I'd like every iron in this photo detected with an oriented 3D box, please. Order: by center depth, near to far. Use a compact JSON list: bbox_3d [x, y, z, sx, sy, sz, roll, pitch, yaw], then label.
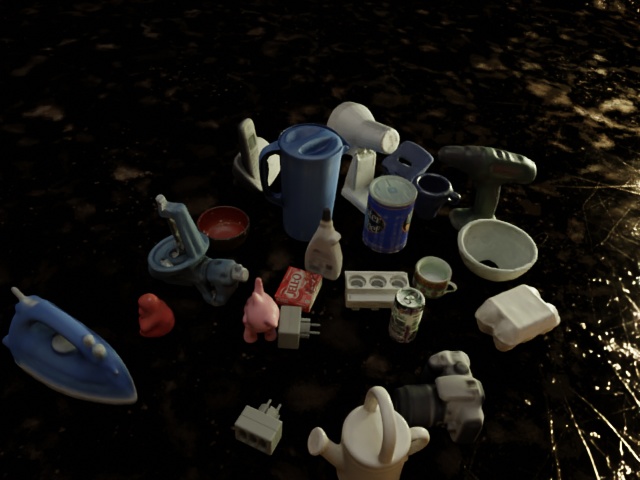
[{"bbox_3d":[-0.413,0.172,0.953,0.257,0.141,0.119,23,46,19],"label":"iron"}]

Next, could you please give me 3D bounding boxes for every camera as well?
[{"bbox_3d":[0.192,0.255,0.951,0.137,0.101,0.143,-1,43,-6],"label":"camera"}]

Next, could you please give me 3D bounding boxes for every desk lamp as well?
[{"bbox_3d":[0.109,-0.196,1.349,0.118,0.214,0.202,-25,50,-28],"label":"desk lamp"}]

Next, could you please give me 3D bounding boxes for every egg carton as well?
[{"bbox_3d":[0.380,0.149,1.106,0.150,0.069,0.107,-18,47,-23],"label":"egg carton"}]

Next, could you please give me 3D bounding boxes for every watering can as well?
[{"bbox_3d":[0.073,0.292,0.829,0.173,0.194,0.100,-20,48,-24],"label":"watering can"}]

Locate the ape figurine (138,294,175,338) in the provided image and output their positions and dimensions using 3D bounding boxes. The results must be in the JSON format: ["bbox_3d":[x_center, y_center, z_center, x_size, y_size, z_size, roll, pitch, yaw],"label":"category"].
[{"bbox_3d":[-0.306,0.132,1.044,0.076,0.092,0.078,12,43,8],"label":"ape figurine"}]

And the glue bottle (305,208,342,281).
[{"bbox_3d":[0.011,0.004,1.152,0.078,0.173,0.037,19,45,16],"label":"glue bottle"}]

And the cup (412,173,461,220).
[{"bbox_3d":[0.266,-0.091,1.337,0.117,0.095,0.092,24,46,20],"label":"cup"}]

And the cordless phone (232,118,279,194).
[{"bbox_3d":[-0.152,-0.220,1.371,0.094,0.185,0.148,14,43,10],"label":"cordless phone"}]

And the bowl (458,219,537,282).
[{"bbox_3d":[0.371,0.034,1.226,0.167,0.075,0.167,3,43,-2],"label":"bowl"}]

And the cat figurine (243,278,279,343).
[{"bbox_3d":[-0.108,0.127,1.048,0.067,0.118,0.127,-3,43,-8],"label":"cat figurine"}]

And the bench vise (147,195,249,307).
[{"bbox_3d":[-0.233,0.012,1.086,0.207,0.220,0.121,5,43,0],"label":"bench vise"}]

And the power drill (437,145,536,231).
[{"bbox_3d":[0.360,-0.120,1.293,0.230,0.208,0.075,-2,43,-7],"label":"power drill"}]

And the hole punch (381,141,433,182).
[{"bbox_3d":[0.217,-0.182,1.434,0.101,0.091,0.108,-28,52,-31],"label":"hole punch"}]
